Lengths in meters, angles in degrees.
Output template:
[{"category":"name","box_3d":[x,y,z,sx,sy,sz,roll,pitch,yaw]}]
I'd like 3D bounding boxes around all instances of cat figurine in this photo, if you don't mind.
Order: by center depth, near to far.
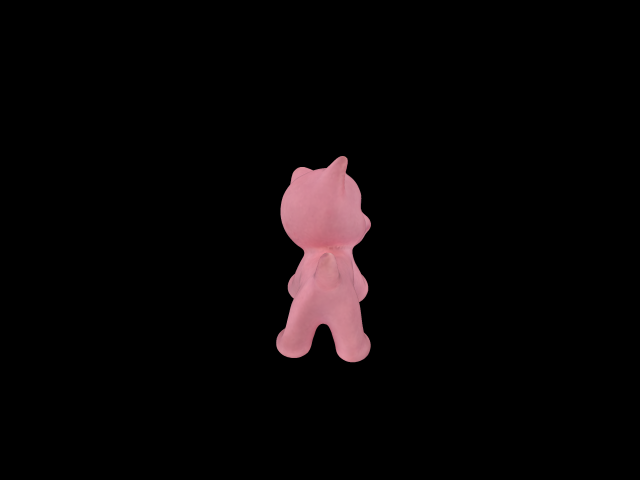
[{"category":"cat figurine","box_3d":[0.004,0.001,0.400,0.067,0.118,0.127,0,32,0]}]
